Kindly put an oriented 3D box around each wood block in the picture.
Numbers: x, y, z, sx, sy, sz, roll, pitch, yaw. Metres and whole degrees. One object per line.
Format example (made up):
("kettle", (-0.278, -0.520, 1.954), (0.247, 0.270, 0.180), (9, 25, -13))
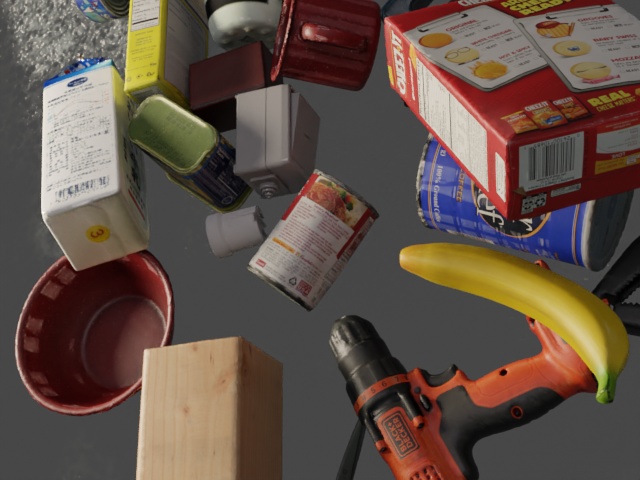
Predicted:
("wood block", (-0.086, 0.191, 0.842), (0.090, 0.090, 0.206), (-10, 66, 20))

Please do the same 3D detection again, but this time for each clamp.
("clamp", (0.299, 0.027, 0.773), (0.210, 0.036, 0.164), (-27, 58, 8))

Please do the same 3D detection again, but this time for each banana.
("banana", (0.146, 0.042, 0.755), (0.198, 0.069, 0.037), (33, 127, 39))

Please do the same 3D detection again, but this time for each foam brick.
("foam brick", (-0.077, -0.142, 0.999), (0.078, 0.053, 0.051), (-15, 64, 16))

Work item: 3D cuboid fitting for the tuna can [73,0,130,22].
("tuna can", (-0.224, -0.268, 1.097), (0.034, 0.086, 0.086), (-7, 66, 23))

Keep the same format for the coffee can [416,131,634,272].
("coffee can", (0.160, -0.042, 0.825), (0.140, 0.102, 0.103), (15, 76, 28))

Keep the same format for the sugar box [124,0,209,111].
("sugar box", (-0.146, -0.202, 1.031), (0.048, 0.093, 0.176), (-12, 64, 18))

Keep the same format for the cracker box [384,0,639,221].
("cracker box", (0.161, -0.109, 0.767), (0.164, 0.072, 0.214), (-15, 36, -12))

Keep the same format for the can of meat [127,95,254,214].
("can of meat", (-0.117, -0.079, 0.972), (0.102, 0.083, 0.057), (33, 84, 31))

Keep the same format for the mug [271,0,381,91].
("mug", (0.007, -0.177, 0.933), (0.081, 0.117, 0.093), (11, 95, -9))

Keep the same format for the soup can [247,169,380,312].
("soup can", (-0.006, 0.001, 0.900), (0.069, 0.068, 0.102), (33, 85, 31))

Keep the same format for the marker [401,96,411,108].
("marker", (0.123, -0.110, 0.917), (0.121, 0.020, 0.020), (22, 79, 29))

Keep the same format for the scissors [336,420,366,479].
("scissors", (0.019, 0.239, 0.811), (0.096, 0.016, 0.201), (41, 58, -8))

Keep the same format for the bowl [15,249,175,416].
("bowl", (-0.189, 0.083, 0.952), (0.162, 0.055, 0.162), (-9, 66, 20))

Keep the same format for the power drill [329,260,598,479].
("power drill", (0.113, 0.097, 0.816), (0.188, 0.057, 0.184), (-35, 60, 9))
